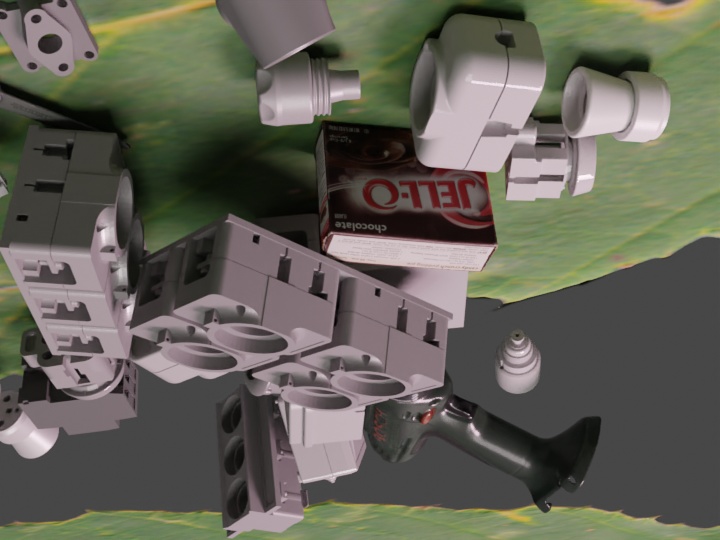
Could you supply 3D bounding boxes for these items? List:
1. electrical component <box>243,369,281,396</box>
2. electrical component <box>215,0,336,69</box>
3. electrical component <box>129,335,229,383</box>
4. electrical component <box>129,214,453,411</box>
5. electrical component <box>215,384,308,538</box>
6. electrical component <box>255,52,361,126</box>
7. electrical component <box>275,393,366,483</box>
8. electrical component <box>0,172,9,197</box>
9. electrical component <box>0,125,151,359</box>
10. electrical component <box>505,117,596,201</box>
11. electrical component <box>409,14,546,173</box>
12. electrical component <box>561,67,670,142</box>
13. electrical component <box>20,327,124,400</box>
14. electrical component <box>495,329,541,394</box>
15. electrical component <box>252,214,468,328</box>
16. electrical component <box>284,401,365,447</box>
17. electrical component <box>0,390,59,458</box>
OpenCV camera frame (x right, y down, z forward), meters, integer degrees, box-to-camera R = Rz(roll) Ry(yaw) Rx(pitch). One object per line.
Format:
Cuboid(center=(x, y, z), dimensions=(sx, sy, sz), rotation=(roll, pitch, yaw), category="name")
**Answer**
Cuboid(center=(-0.066, 0.085, 0.921), dimensions=(0.062, 0.048, 0.048), rotation=(6, 145, -33), category="electrical component")
Cuboid(center=(-0.055, -0.148, 0.570), dimensions=(0.044, 0.077, 0.079), rotation=(-32, -169, -15), category="electrical component")
Cuboid(center=(-0.128, 0.049, 0.850), dimensions=(0.095, 0.053, 0.059), rotation=(-22, 142, 22), category="electrical component")
Cuboid(center=(-0.044, 0.039, 0.709), dimensions=(0.186, 0.060, 0.105), rotation=(24, 150, -34), category="electrical component")
Cuboid(center=(-0.090, 0.172, 0.975), dimensions=(0.063, 0.121, 0.079), rotation=(18, 139, -35), category="electrical component")
Cuboid(center=(-0.031, -0.109, 0.646), dimensions=(0.062, 0.043, 0.043), rotation=(-5, 145, -5), category="electrical component")
Cuboid(center=(-0.028, 0.142, 0.954), dimensions=(0.061, 0.096, 0.061), rotation=(-14, -170, 11), category="electrical component")
Cuboid(center=(-0.255, -0.059, 0.662), dimensions=(0.064, 0.081, 0.042), rotation=(-26, 147, -10), category="electrical component")
Cuboid(center=(-0.177, -0.013, 0.703), dimensions=(0.062, 0.089, 0.150), rotation=(4, 151, -1), category="electrical component")
Cuboid(center=(0.127, -0.074, 0.721), dimensions=(0.055, 0.048, 0.066), rotation=(1, 146, 2), category="electrical component")
Cuboid(center=(0.066, -0.106, 0.655), dimensions=(0.059, 0.053, 0.095), rotation=(4, 144, -14), category="electrical component")
Cuboid(center=(0.162, -0.104, 0.682), dimensions=(0.055, 0.045, 0.045), rotation=(2, 145, -13), category="electrical component")
Cuboid(center=(-0.222, 0.068, 0.860), dimensions=(0.078, 0.058, 0.057), rotation=(-9, 142, 4), category="electrical component")
Cuboid(center=(0.138, 0.077, 0.944), dimensions=(0.040, 0.040, 0.078), rotation=(-8, 145, 3), category="electrical component")
Cuboid(center=(0.000, 0.000, 0.792), dimensions=(0.150, 0.061, 0.089), rotation=(-5, 145, -1), category="electrical component")
Cuboid(center=(-0.033, 0.074, 0.850), dimensions=(0.057, 0.113, 0.078), rotation=(-5, 146, -7), category="electrical component")
Cuboid(center=(-0.302, 0.137, 0.958), dimensions=(0.045, 0.045, 0.055), rotation=(-14, 144, 12), category="electrical component")
